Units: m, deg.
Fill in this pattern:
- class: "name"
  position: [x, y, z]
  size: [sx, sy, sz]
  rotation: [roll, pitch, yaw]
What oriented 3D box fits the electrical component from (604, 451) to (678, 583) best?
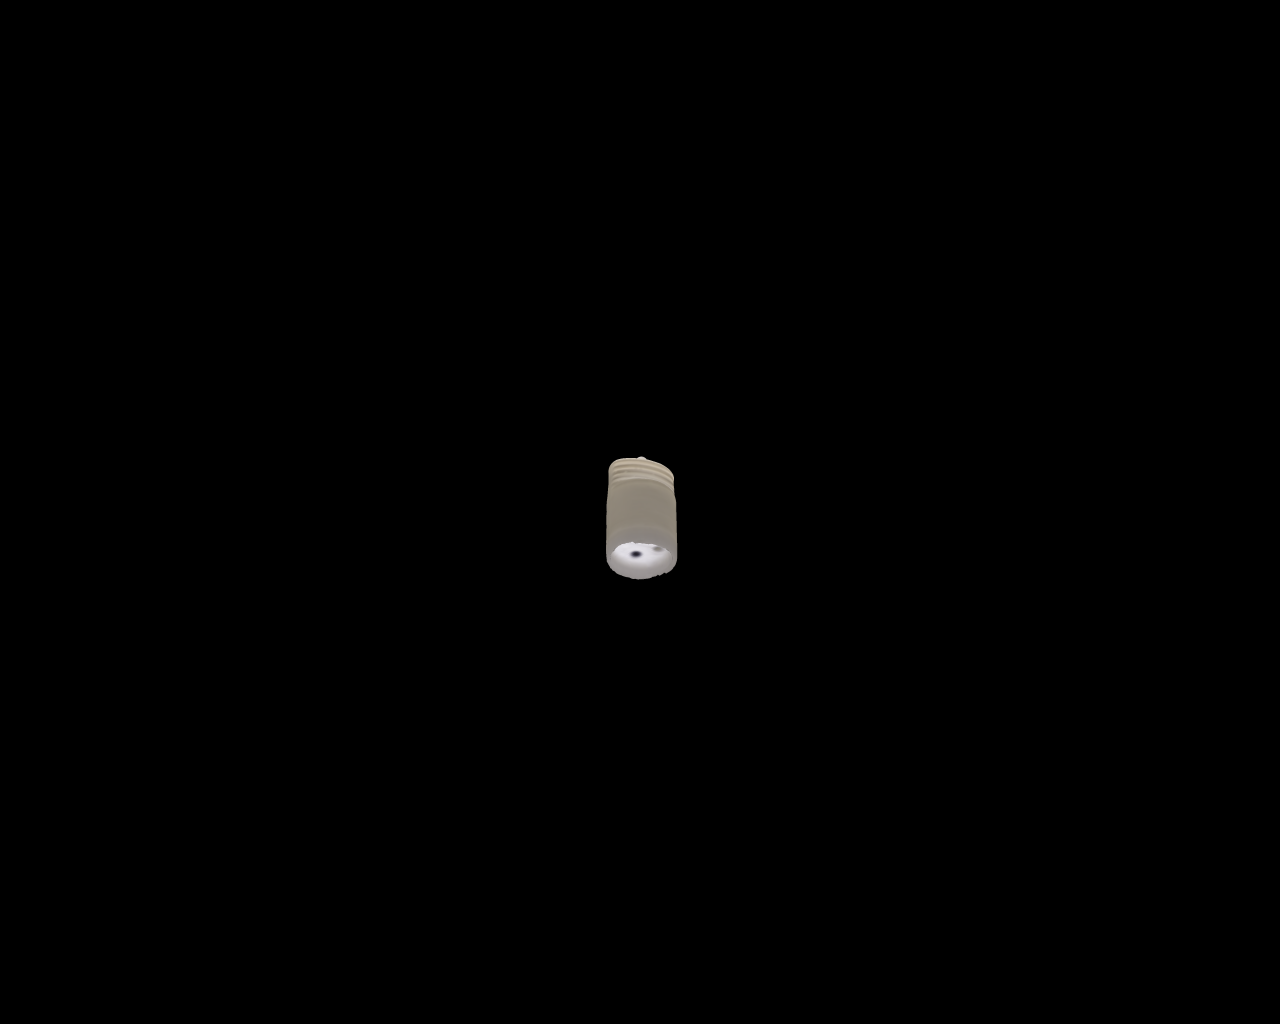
- class: "electrical component"
  position: [0.001, -0.003, 0.650]
  size: [0.043, 0.081, 0.043]
  rotation: [0, -36, 0]
